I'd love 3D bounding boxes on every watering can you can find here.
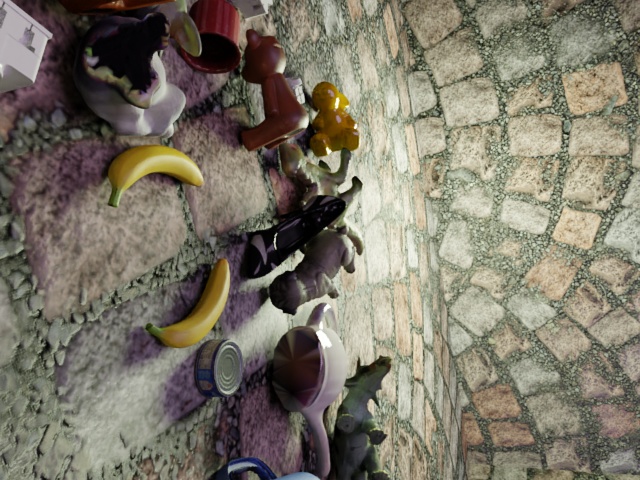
[{"bbox_3d":[-0.010,0.295,1.012,0.222,0.104,0.352,32,58,-64],"label":"watering can"}]

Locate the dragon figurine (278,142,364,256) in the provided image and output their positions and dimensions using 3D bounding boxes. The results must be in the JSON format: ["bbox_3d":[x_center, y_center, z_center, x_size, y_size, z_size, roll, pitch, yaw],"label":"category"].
[{"bbox_3d":[0.004,-0.060,1.194,0.247,0.122,0.402,-49,129,-39],"label":"dragon figurine"}]

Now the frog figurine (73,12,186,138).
[{"bbox_3d":[-0.232,-0.192,0.641,0.158,0.123,0.138,142,-63,-73],"label":"frog figurine"}]
